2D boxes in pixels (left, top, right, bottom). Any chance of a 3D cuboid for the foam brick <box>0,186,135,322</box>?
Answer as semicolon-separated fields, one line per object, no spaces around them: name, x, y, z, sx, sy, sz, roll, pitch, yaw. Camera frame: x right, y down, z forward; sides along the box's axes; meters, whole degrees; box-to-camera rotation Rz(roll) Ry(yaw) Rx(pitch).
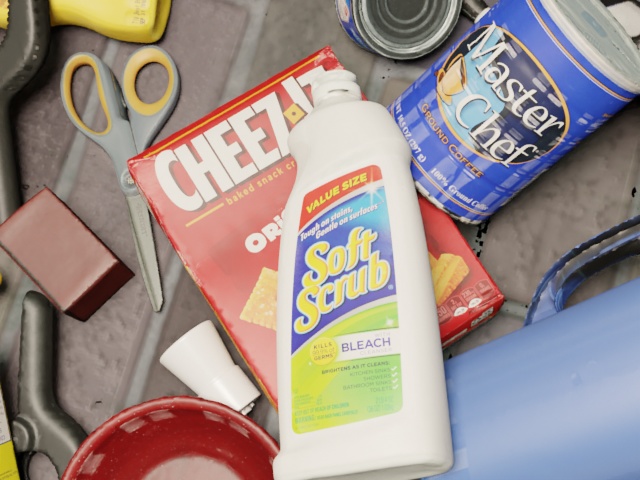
foam brick;-0.177;0.011;0.741;0.078;0.053;0.051;44;84;11

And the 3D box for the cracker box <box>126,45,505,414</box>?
cracker box;-0.005;0.001;0.712;0.164;0.072;0.214;-31;77;-9

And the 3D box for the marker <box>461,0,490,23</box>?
marker;0.139;-0.139;0.764;0.020;0.020;0.121;-42;77;-5

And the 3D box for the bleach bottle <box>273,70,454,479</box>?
bleach bottle;0.014;0.016;0.636;0.103;0.068;0.251;-13;67;16

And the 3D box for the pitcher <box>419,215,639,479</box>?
pitcher;0.175;0.082;0.632;0.243;0.149;0.145;-23;101;21

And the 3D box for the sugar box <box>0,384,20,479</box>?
sugar box;-0.244;0.158;0.691;0.093;0.048;0.176;-13;87;16

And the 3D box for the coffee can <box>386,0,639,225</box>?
coffee can;0.122;-0.091;0.679;0.140;0.102;0.103;-42;75;30

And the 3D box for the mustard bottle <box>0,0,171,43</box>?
mustard bottle;-0.206;-0.201;0.786;0.191;0.058;0.096;6;83;6

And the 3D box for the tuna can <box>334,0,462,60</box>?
tuna can;0.056;-0.170;0.747;0.086;0.034;0.086;-7;111;-17

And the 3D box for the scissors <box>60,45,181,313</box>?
scissors;-0.121;-0.057;0.769;0.096;0.016;0.202;-29;77;-2

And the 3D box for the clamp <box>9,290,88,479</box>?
clamp;-0.196;0.123;0.721;0.120;0.039;0.171;-41;82;11

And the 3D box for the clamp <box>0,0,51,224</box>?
clamp;-0.241;-0.111;0.756;0.164;0.036;0.210;36;103;8

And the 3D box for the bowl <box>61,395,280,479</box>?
bowl;-0.088;0.184;0.692;0.162;0.055;0.162;-1;78;4

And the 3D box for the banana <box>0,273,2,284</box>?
banana;-0.316;0.061;0.744;0.197;0.037;0.070;-33;58;-7
